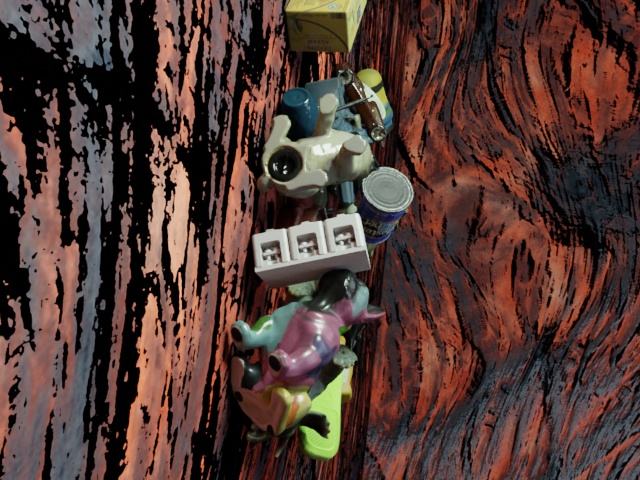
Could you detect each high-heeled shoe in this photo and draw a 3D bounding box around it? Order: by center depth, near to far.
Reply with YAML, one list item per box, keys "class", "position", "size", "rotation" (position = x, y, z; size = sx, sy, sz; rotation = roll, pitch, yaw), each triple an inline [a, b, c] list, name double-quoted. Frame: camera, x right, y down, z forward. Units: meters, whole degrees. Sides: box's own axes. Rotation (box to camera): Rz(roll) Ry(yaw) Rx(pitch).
- class: "high-heeled shoe"
  position: [0.041, 0.245, 1.287]
  size: [0.248, 0.086, 0.145]
  rotation: [124, -24, -50]

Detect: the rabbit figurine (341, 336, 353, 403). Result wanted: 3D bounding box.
- class: "rabbit figurine"
  position: [-0.001, 0.274, 1.145]
  size: [0.173, 0.122, 0.162]
  rotation: [104, -9, -54]

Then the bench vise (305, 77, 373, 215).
- class: "bench vise"
  position: [0.036, -0.163, 0.974]
  size: [0.223, 0.129, 0.240]
  rotation: [-72, 154, -83]

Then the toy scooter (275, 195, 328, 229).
- class: "toy scooter"
  position: [-0.029, -0.011, 0.879]
  size: [0.183, 0.075, 0.135]
  rotation: [78, 21, -47]

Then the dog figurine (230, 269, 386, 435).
- class: "dog figurine"
  position: [-0.008, 0.141, 0.744]
  size: [0.219, 0.109, 0.191]
  rotation: [-22, 126, -41]

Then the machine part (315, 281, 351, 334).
- class: "machine part"
  position: [0.013, 0.122, 1.020]
  size: [0.039, 0.139, 0.084]
  rotation: [12, 121, -46]

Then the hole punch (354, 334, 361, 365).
- class: "hole punch"
  position: [0.044, 0.260, 1.391]
  size: [0.116, 0.092, 0.142]
  rotation: [-125, -151, -61]

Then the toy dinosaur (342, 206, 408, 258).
- class: "toy dinosaur"
  position: [0.116, -0.025, 1.319]
  size: [0.471, 0.105, 0.198]
  rotation: [-19, 146, -53]

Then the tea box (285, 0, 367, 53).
- class: "tea box"
  position: [0.014, -0.366, 0.842]
  size: [0.068, 0.098, 0.170]
  rotation: [82, 20, -49]

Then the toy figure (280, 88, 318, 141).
- class: "toy figure"
  position: [-0.024, -0.167, 0.846]
  size: [0.154, 0.064, 0.058]
  rotation: [77, 13, -55]

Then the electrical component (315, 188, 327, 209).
- class: "electrical component"
  position: [-0.002, -0.076, 1.100]
  size: [0.093, 0.021, 0.063]
  rotation: [85, 17, -46]

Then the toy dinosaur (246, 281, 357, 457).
- class: "toy dinosaur"
  position: [-0.024, 0.175, 0.918]
  size: [0.405, 0.131, 0.192]
  rotation: [-82, -167, -55]

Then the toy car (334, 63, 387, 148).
- class: "toy car"
  position: [0.094, -0.292, 1.166]
  size: [0.202, 0.053, 0.089]
  rotation: [57, 7, -9]

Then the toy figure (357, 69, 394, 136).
- class: "toy figure"
  position: [0.140, -0.359, 1.405]
  size: [0.180, 0.082, 0.089]
  rotation: [53, 50, -39]

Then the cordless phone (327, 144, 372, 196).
- class: "cordless phone"
  position: [0.079, -0.192, 1.175]
  size: [0.184, 0.089, 0.146]
  rotation: [-52, 149, -44]

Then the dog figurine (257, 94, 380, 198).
- class: "dog figurine"
  position: [0.000, -0.107, 0.806]
  size: [0.190, 0.172, 0.121]
  rotation: [45, 24, -74]

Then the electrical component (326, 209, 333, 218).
- class: "electrical component"
  position: [-0.002, -0.003, 1.072]
  size: [0.075, 0.048, 0.119]
  rotation: [-56, 149, -68]
